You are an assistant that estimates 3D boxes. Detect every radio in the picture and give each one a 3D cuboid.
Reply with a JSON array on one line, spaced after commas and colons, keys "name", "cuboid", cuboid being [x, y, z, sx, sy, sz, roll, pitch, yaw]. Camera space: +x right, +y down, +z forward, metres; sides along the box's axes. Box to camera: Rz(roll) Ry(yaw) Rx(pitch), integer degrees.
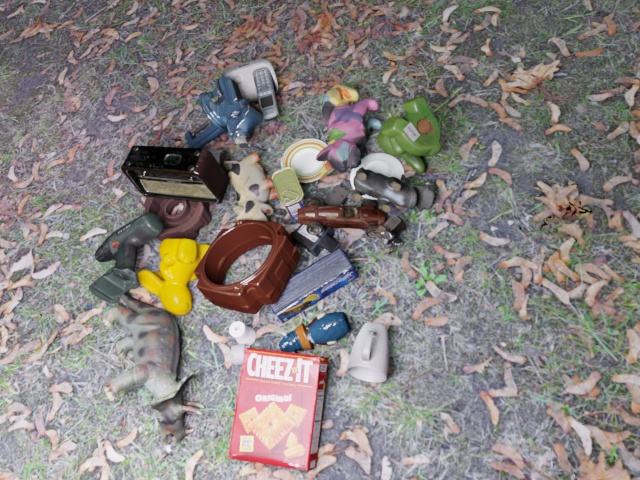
[{"name": "radio", "cuboid": [-0.345, -0.157, 1.279, 0.230, 0.131, 0.073, 5, 63, 18]}]

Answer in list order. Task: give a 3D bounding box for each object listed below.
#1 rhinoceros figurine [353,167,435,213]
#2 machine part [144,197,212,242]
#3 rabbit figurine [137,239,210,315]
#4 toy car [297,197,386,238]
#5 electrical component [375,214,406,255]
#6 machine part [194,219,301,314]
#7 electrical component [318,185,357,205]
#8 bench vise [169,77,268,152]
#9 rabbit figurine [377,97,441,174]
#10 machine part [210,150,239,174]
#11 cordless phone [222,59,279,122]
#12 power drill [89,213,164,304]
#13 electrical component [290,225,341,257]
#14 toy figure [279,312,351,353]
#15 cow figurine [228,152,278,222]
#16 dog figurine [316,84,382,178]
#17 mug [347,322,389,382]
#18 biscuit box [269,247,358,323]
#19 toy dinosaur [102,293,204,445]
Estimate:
[{"name": "rhinoceros figurine", "cuboid": [0.164, -0.110, 1.217, 0.190, 0.112, 0.073, 17, 111, 13]}, {"name": "machine part", "cuboid": [-0.357, -0.075, 1.348, 0.179, 0.056, 0.179, -6, 62, 11]}, {"name": "rabbit figurine", "cuboid": [-0.336, 0.085, 1.236, 0.163, 0.122, 0.173, -1, 83, 16]}, {"name": "toy car", "cuboid": [0.051, -0.054, 1.208, 0.202, 0.053, 0.089, 4, 56, -12]}, {"name": "electrical component", "cuboid": [0.158, -0.012, 1.176, 0.078, 0.102, 0.045, -42, 66, 2]}, {"name": "machine part", "cuboid": [-0.162, 0.052, 1.184, 0.202, 0.087, 0.201, 6, 55, 36]}, {"name": "electrical component", "cuboid": [0.042, -0.101, 1.285, 0.094, 0.021, 0.063, 30, 74, 25]}, {"name": "bench vise", "cuboid": [-0.265, -0.298, 1.397, 0.241, 0.129, 0.223, -30, 75, 21]}, {"name": "rabbit figurine", "cuboid": [0.207, -0.239, 1.255, 0.159, 0.170, 0.121, 39, 76, -17]}, {"name": "machine part", "cuboid": [-0.321, -0.194, 1.384, 0.243, 0.079, 0.079, 2, 65, 15]}, {"name": "cordless phone", "cuboid": [-0.180, -0.383, 1.445, 0.147, 0.088, 0.184, -14, 66, 6]}, {"name": "power drill", "cuboid": [-0.465, 0.047, 1.250, 0.232, 0.086, 0.207, -32, 30, 21]}, {"name": "electrical component", "cuboid": [-0.003, -0.004, 1.234, 0.119, 0.047, 0.075, 29, 74, 23]}, {"name": "toy figure", "cuboid": [-0.013, 0.199, 1.133, 0.154, 0.057, 0.064, -22, 56, 7]}, {"name": "cow figurine", "cuboid": [-0.170, -0.109, 1.304, 0.127, 0.085, 0.195, -27, 59, 1]}, {"name": "dog figurine", "cuboid": [0.043, -0.256, 1.299, 0.192, 0.108, 0.219, 31, 68, 22]}, {"name": "mug", "cuboid": [0.100, 0.215, 1.075, 0.081, 0.109, 0.107, 2, 53, 19]}, {"name": "biscuit box", "cuboid": [-0.017, 0.099, 1.180, 0.203, 0.059, 0.063, -31, 61, -3]}, {"name": "toy dinosaur", "cuboid": [-0.363, 0.232, 1.171, 0.192, 0.131, 0.405, -14, 57, -8]}]
